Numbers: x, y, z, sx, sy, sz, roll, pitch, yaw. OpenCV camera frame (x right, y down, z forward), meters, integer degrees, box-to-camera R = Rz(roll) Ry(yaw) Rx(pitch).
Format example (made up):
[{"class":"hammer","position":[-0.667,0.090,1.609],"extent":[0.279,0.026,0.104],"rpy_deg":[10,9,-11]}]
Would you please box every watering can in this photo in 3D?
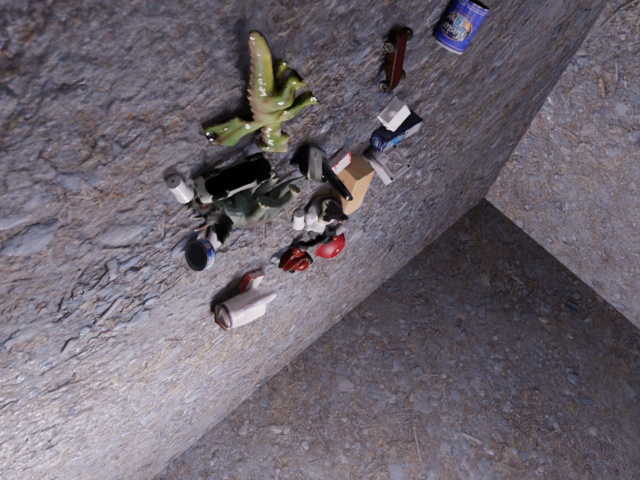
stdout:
[{"class":"watering can","position":[-0.280,0.251,1.868],"extent":[0.226,0.104,0.343],"rpy_deg":[-21,-7,-25]}]

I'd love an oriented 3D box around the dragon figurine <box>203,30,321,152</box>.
[{"class":"dragon figurine","position":[-0.139,-0.276,1.091],"extent":[0.241,0.124,0.407],"rpy_deg":[-39,-19,10]}]

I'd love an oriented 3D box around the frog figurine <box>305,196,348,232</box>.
[{"class":"frog figurine","position":[0.005,-0.091,1.807],"extent":[0.139,0.122,0.158],"rpy_deg":[-27,7,-28]}]
